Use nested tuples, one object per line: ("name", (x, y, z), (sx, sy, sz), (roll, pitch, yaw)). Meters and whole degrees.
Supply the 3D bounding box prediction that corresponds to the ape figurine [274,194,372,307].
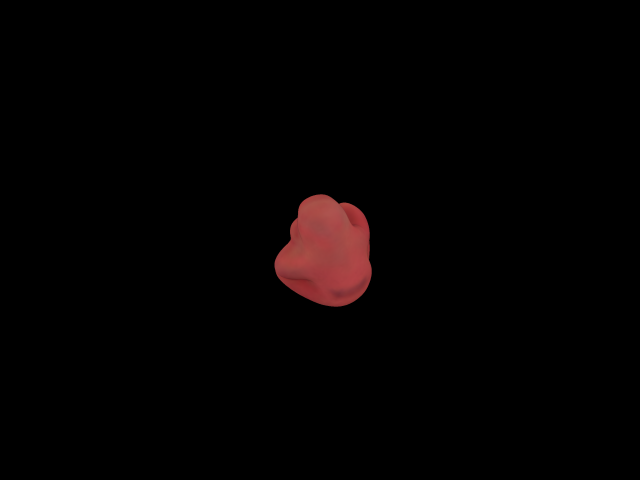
("ape figurine", (0.004, 0.001, 0.400), (0.078, 0.092, 0.076), (-21, 62, -11))
